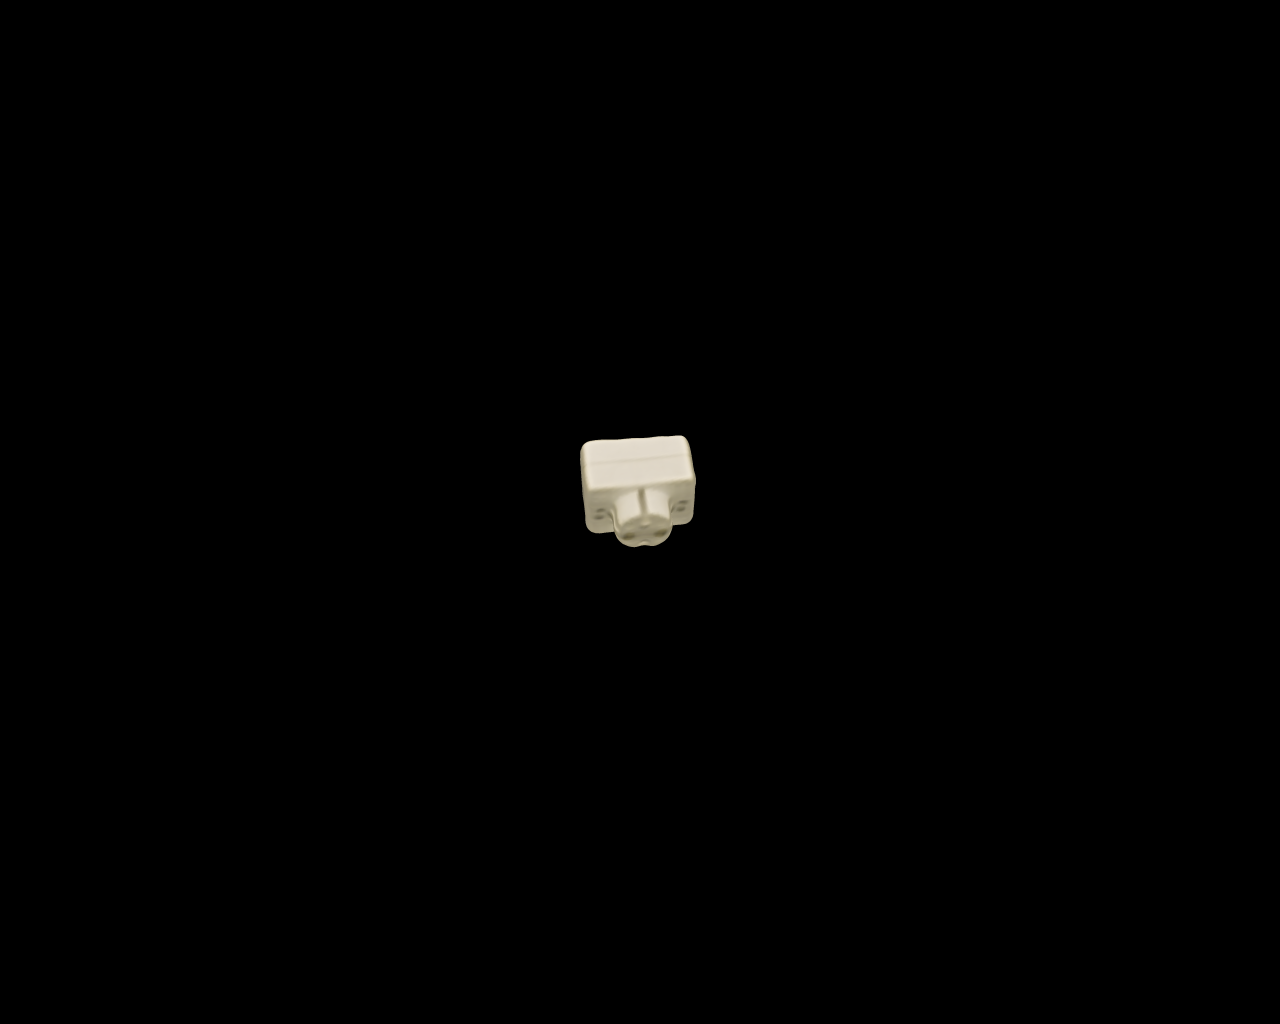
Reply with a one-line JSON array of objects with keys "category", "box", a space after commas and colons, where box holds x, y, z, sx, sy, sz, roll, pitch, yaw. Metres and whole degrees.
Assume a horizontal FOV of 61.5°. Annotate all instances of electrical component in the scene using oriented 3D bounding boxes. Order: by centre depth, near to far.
[{"category": "electrical component", "box": [0.001, -0.003, 0.650, 0.066, 0.077, 0.047, -5, -37, -4]}]
